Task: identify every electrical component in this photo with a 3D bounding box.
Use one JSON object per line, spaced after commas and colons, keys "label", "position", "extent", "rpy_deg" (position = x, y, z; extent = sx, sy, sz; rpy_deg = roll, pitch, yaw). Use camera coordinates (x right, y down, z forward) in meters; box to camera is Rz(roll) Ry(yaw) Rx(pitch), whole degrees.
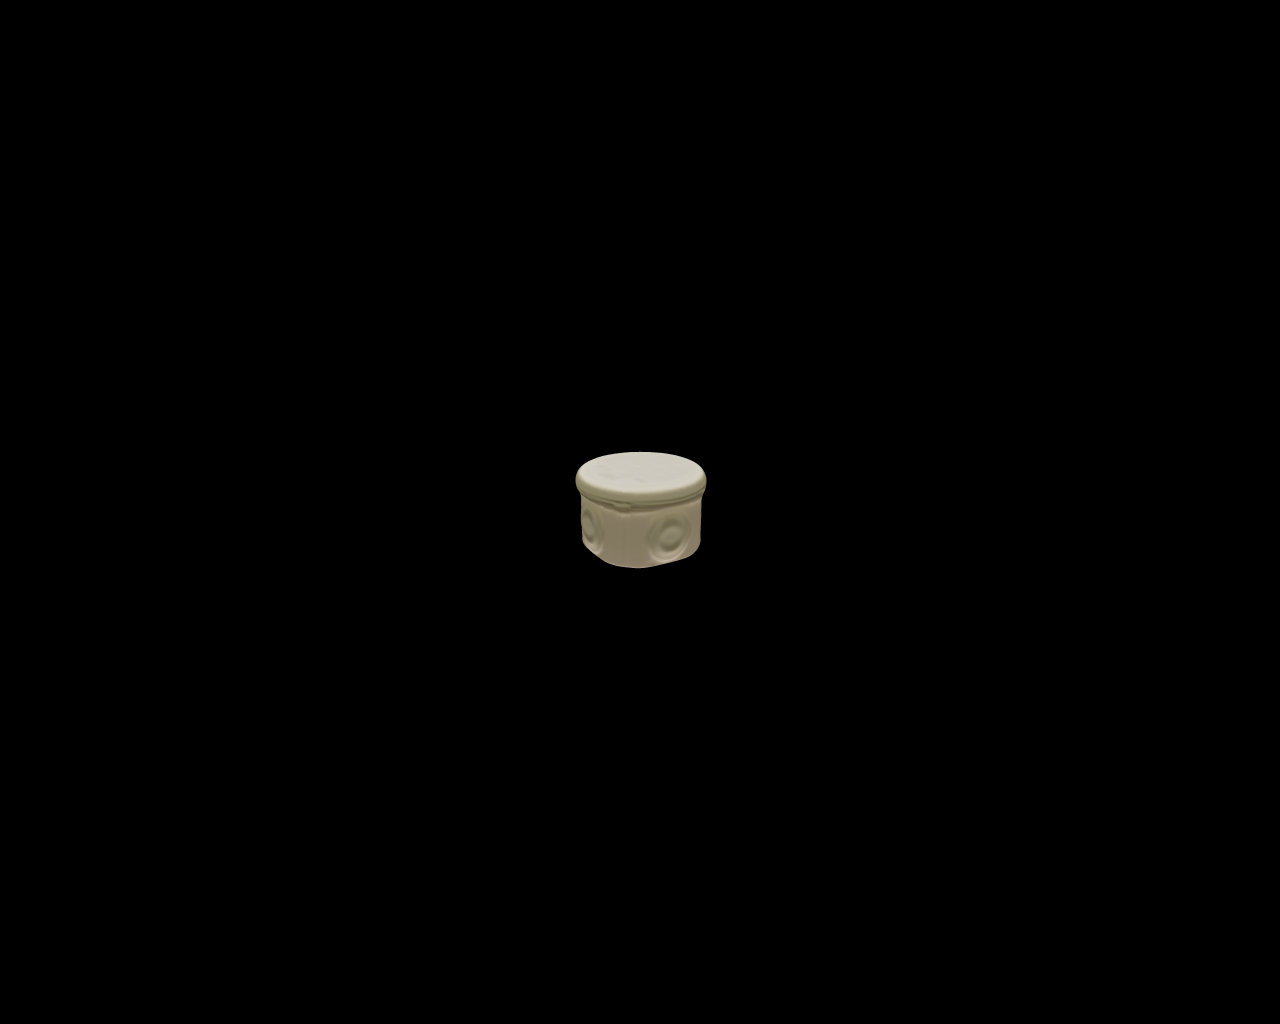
{"label": "electrical component", "position": [0.001, -0.003, 0.650], "extent": [0.080, 0.050, 0.080], "rpy_deg": [0, 21, 0]}
